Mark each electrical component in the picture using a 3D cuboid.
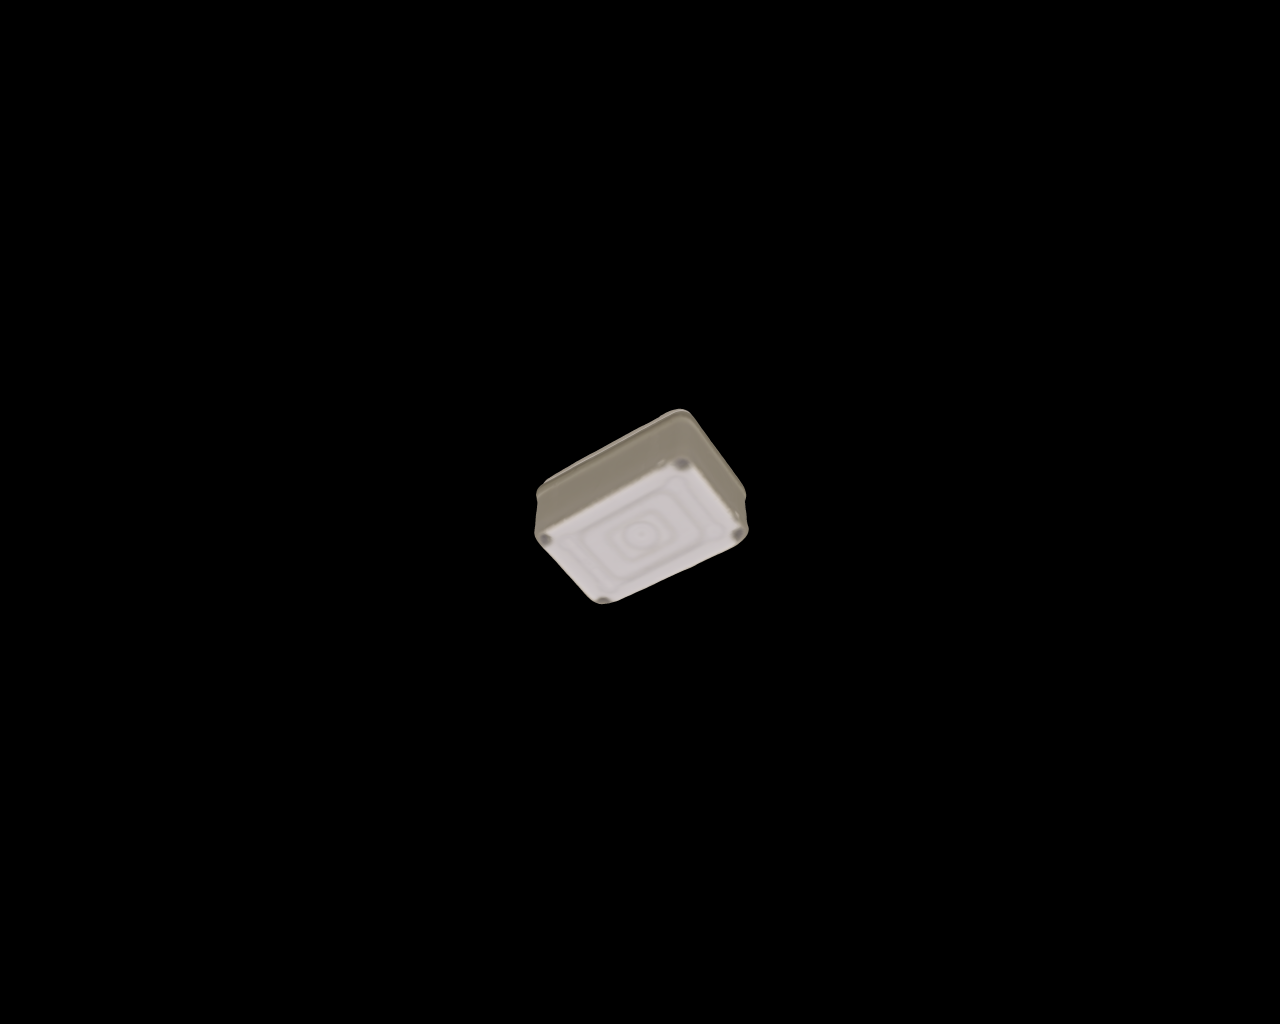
[{"bbox_3d":[0.001,-0.003,0.650,0.113,0.078,0.057,-27,33,19],"label":"electrical component"}]
